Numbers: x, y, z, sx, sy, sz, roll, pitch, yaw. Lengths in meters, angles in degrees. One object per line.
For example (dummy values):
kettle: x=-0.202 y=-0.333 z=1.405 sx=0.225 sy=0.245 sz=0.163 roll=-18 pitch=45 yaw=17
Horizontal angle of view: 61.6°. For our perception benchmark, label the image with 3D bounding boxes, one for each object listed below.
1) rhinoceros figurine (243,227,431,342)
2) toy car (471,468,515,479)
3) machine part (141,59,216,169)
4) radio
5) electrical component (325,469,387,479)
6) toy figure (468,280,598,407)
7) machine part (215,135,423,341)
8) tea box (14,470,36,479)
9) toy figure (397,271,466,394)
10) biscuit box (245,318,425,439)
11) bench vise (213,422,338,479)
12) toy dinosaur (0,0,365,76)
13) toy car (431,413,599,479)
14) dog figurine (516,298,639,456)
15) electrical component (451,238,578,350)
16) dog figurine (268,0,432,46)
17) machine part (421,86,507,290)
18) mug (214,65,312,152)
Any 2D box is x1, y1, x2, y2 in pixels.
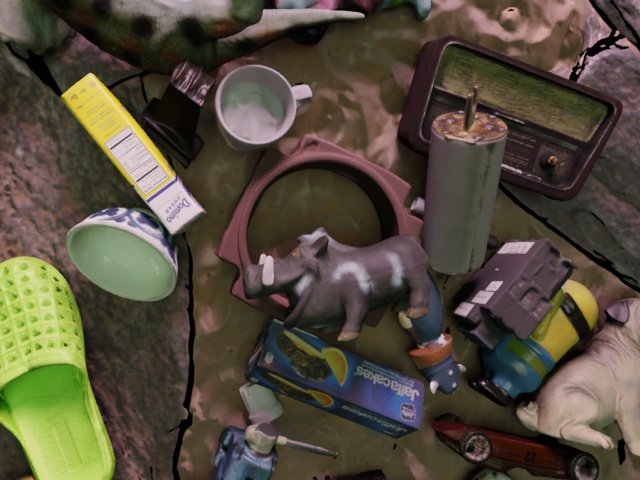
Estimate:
rhinoceros figurine: x=0.019 y=0.041 z=0.537 sx=0.190 sy=0.073 sz=0.112 roll=-8 pitch=94 yaw=-8
toy car: x=0.263 y=0.368 z=0.674 sx=0.201 sy=0.056 sz=0.073 roll=44 pitch=85 yaw=-6
machine part: x=-0.149 y=-0.132 z=0.568 sx=0.084 sy=0.139 sz=0.039 roll=50 pitch=56 yaw=-3
radio: x=0.214 y=-0.139 z=0.632 sx=0.230 sy=0.073 sz=0.131 roll=18 pitch=105 yaw=-7
electrical component: x=0.067 y=0.322 z=0.650 sx=0.119 sy=0.048 sz=0.074 roll=-7 pitch=93 yaw=-8
toy figure: x=0.261 y=0.123 z=0.657 sx=0.089 sy=0.082 sz=0.180 roll=40 pitch=82 yaw=-18
machine part: x=-0.001 y=-0.002 z=0.613 sx=0.201 sy=0.087 sz=0.201 roll=26 pitch=87 yaw=-9
tea box: x=-0.291 y=0.340 z=0.575 sx=0.068 sy=0.098 sz=0.169 roll=-33 pitch=94 yaw=-7
toy figure: x=0.131 y=0.112 z=0.650 sx=0.064 sy=0.058 sz=0.154 roll=-17 pitch=99 yaw=-2
biscuit box: x=0.020 y=0.163 z=0.619 sx=0.203 sy=0.062 sz=0.059 roll=24 pitch=54 yaw=-9
bench vise: x=-0.094 y=0.310 z=0.541 sx=0.129 sy=0.241 sz=0.223 roll=35 pitch=102 yaw=-11
toy dinosaur: x=-0.176 y=-0.236 z=0.545 sx=0.405 sy=0.192 sz=0.131 roll=23 pitch=50 yaw=-12
toy car: x=0.232 y=0.256 z=0.650 sx=0.202 sy=0.089 sz=0.053 roll=13 pitch=86 yaw=-9
dog figurine: x=0.337 y=0.154 z=0.666 sx=0.172 sy=0.121 sz=0.190 roll=15 pitch=78 yaw=-18
electrical component: x=0.218 y=0.064 z=0.631 sx=0.058 sy=0.115 sz=0.134 roll=41 pitch=86 yaw=-3
dog figurine: x=0.025 y=-0.317 z=0.600 sx=0.219 sy=0.108 sz=0.191 roll=-4 pitch=93 yaw=-5
machine part: x=0.154 y=-0.048 z=0.590 sx=0.079 sy=0.079 sz=0.242 roll=-9 pitch=126 yaw=-8
mug: x=-0.067 y=-0.141 z=0.589 sx=0.109 sy=0.107 sz=0.080 roll=-29 pitch=98 yaw=-15
